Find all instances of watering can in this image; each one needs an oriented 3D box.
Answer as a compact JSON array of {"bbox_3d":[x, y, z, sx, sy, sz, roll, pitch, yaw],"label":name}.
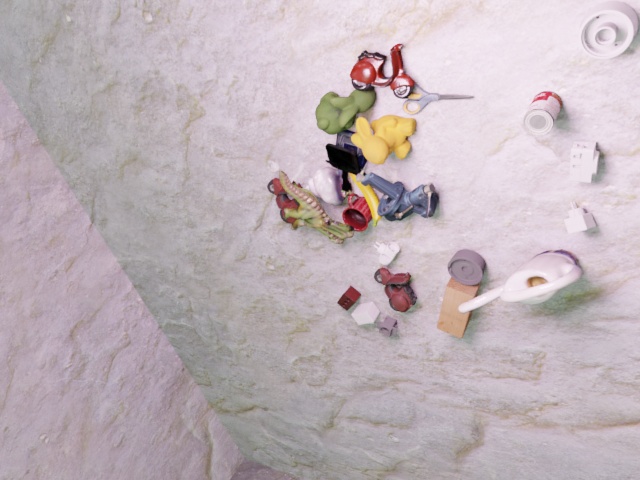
[{"bbox_3d":[0.558,0.119,1.412,0.343,0.227,0.104,-26,88,48],"label":"watering can"}]

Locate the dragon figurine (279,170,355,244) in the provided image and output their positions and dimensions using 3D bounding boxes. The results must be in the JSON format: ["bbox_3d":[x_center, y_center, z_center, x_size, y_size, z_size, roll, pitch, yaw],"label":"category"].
[{"bbox_3d":[0.005,-0.083,1.644,0.244,0.123,0.404,22,166,16],"label":"dragon figurine"}]

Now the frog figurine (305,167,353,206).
[{"bbox_3d":[0.013,-0.170,1.659,0.159,0.125,0.135,-7,140,27],"label":"frog figurine"}]
